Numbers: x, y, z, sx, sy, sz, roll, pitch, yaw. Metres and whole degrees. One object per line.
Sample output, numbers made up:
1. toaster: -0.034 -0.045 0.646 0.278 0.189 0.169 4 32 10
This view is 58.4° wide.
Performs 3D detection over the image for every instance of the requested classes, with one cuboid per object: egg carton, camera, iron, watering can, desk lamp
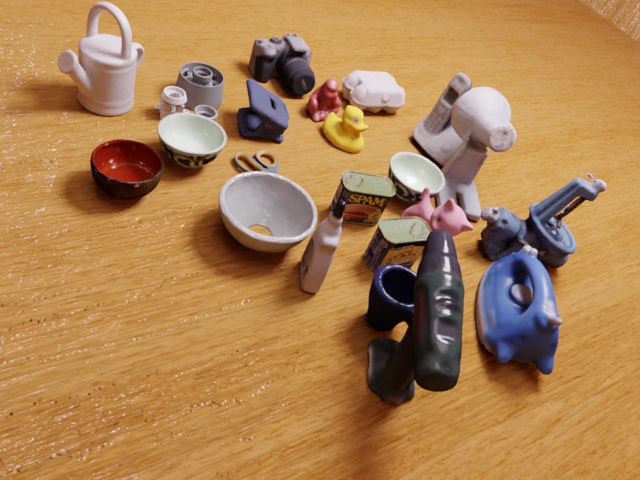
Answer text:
1. egg carton: 0.129 -0.355 1.379 0.151 0.069 0.107 -7 51 -29
2. camera: -0.073 -0.404 1.316 0.143 0.101 0.136 -5 50 -28
3. iron: 0.347 0.091 0.979 0.119 0.141 0.258 15 43 -9
4. watering can: -0.386 -0.327 1.032 0.101 0.194 0.173 20 43 -4
5. desk lamp: 0.327 -0.187 1.193 0.118 0.213 0.203 13 44 -11

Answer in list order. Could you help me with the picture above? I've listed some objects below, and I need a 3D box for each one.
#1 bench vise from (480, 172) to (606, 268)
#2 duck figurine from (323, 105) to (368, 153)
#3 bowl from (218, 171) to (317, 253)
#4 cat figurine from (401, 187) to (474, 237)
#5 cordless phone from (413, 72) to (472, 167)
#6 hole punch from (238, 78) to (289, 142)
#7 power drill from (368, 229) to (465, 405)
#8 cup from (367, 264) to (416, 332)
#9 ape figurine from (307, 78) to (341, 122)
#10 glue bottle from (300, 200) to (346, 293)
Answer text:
1. bench vise: 0.420 -0.035 1.079 0.208 0.219 0.121 0 48 -24
2. duck figurine: 0.059 -0.250 1.232 0.104 0.086 0.078 39 45 16
3. bowl: -0.093 -0.035 0.959 0.168 0.074 0.167 13 44 -12
4. cat figurine: 0.223 -0.044 1.076 0.067 0.117 0.127 -10 52 -31
5. cordless phone: 0.302 -0.265 1.281 0.094 0.185 0.147 -18 57 -36
6. hole punch: -0.110 -0.267 1.170 0.101 0.091 0.108 4 46 -20
7. power drill: 0.137 0.125 0.804 0.076 0.208 0.229 14 43 -10
8. cup: 0.118 0.110 0.894 0.092 0.095 0.117 -7 51 -29
9. ape figurine: 0.013 -0.318 1.275 0.078 0.092 0.076 10 44 -15
10. glue bottle: 0.008 0.003 0.893 0.037 0.173 0.078 12 44 -12
